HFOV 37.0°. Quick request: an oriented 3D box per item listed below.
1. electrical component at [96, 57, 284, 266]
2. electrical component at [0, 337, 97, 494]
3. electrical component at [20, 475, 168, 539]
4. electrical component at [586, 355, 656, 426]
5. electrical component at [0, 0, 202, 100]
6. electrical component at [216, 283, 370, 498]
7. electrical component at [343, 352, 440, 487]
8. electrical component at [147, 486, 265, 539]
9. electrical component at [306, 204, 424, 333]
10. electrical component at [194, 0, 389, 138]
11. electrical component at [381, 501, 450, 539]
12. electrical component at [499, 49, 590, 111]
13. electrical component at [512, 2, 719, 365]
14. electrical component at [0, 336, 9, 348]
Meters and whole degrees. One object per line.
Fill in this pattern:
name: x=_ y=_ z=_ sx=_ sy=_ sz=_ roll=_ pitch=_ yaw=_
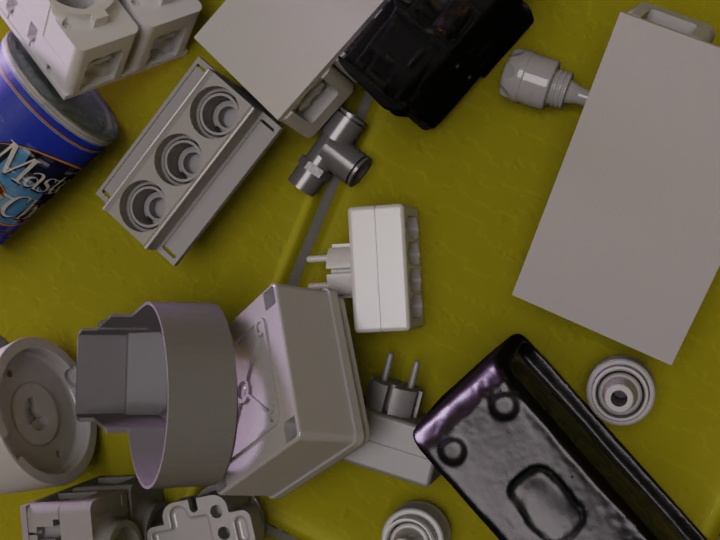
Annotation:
electrical component: x=-0.115 y=-0.074 z=0.753 sx=0.079 sy=0.063 sz=0.121 roll=42 pitch=101 yaw=12
electrical component: x=-0.247 y=0.108 z=0.771 sx=0.060 sy=0.108 sz=0.108 roll=-19 pitch=85 yaw=21
electrical component: x=-0.172 y=0.244 z=0.748 sx=0.060 sy=0.105 sz=0.186 roll=-6 pitch=89 yaw=16
electrical component: x=0.164 y=0.077 z=0.676 sx=0.043 sy=0.062 sz=0.043 roll=0 pitch=91 yaw=15
electrical component: x=-0.208 y=-0.222 z=0.748 sx=0.186 sy=0.105 sz=0.060 roll=52 pitch=143 yaw=9
electrical component: x=-0.052 y=0.080 z=0.701 sx=0.109 sy=0.056 sz=0.108 roll=-41 pitch=51 yaw=43
electrical component: x=0.021 y=0.094 z=0.724 sx=0.083 sy=0.047 sz=0.075 roll=15 pitch=94 yaw=15
electrical component: x=-0.100 y=0.180 z=0.753 sx=0.078 sy=0.057 sz=0.058 roll=-14 pitch=87 yaw=15
electrical component: x=0.000 y=0.000 z=0.729 sx=0.076 sy=0.047 sz=0.083 roll=-3 pitch=89 yaw=16
electrical component: x=-0.022 y=-0.175 z=0.719 sx=0.150 sy=0.062 sz=0.089 roll=-47 pitch=71 yaw=8
electrical component: x=0.035 y=0.179 z=0.713 sx=0.043 sy=0.062 sz=0.043 roll=0 pitch=91 yaw=16
electrical component: x=0.124 y=-0.120 z=0.701 sx=0.061 sy=0.035 sz=0.035 roll=21 pitch=96 yaw=12
electrical component: x=0.177 y=-0.052 z=0.645 sx=0.105 sy=0.060 sz=0.186 roll=25 pitch=119 yaw=14
electrical component: x=-0.313 y=0.096 z=0.821 sx=0.099 sy=0.064 sz=0.099 roll=5 pitch=101 yaw=26
